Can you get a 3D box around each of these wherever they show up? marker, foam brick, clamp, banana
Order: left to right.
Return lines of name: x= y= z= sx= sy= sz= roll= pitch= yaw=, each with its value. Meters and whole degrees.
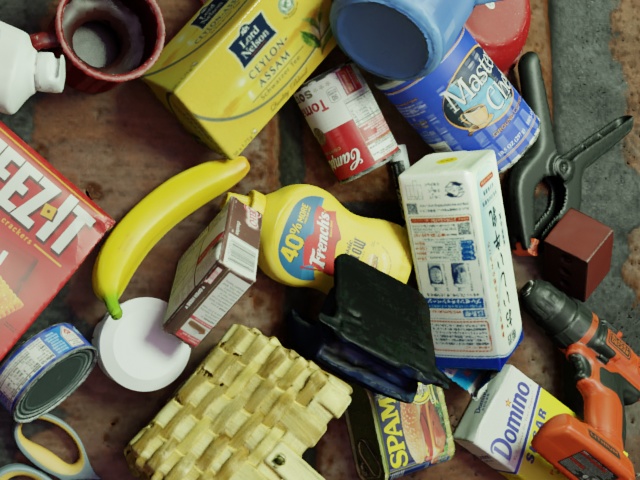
banana: x=-0.141 y=-0.010 z=0.942 sx=0.070 sy=0.037 sz=0.197 roll=25 pitch=61 yaw=23
marker: x=0.089 y=-0.035 z=1.073 sx=0.020 sy=0.020 sz=0.121 roll=-12 pitch=90 yaw=-25
clamp: x=0.259 y=-0.078 z=1.146 sx=0.164 sy=0.036 sz=0.210 roll=18 pitch=81 yaw=-26
foam brick: x=0.269 y=0.016 z=1.114 sx=0.051 sy=0.053 sz=0.078 roll=-46 pitch=147 yaw=-21

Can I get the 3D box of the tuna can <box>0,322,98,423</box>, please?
tuna can: x=-0.226 y=0.108 z=0.877 sx=0.086 sy=0.086 sz=0.034 roll=-40 pitch=74 yaw=-22

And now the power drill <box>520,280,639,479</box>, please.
power drill: x=0.264 y=0.147 z=1.079 sx=0.184 sy=0.057 sz=0.187 roll=38 pitch=43 yaw=-13

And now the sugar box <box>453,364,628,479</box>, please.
sugar box: x=0.229 y=0.213 z=1.103 sx=0.176 sy=0.048 sz=0.093 roll=37 pitch=71 yaw=-19

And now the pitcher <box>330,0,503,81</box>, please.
pitcher: x=0.113 y=-0.260 z=0.972 sx=0.145 sy=0.149 sz=0.242 roll=41 pitch=58 yaw=-21

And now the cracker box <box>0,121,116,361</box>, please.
cracker box: x=-0.297 y=0.015 z=0.861 sx=0.164 sy=0.072 sz=0.213 roll=43 pitch=69 yaw=-16

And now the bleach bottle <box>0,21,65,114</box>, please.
bleach bottle: x=-0.325 y=-0.127 z=0.818 sx=0.250 sy=0.068 sz=0.102 roll=2 pitch=74 yaw=-5

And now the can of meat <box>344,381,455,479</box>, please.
can of meat: x=0.076 y=0.177 z=1.030 sx=0.083 sy=0.058 sz=0.102 roll=-12 pitch=91 yaw=-28

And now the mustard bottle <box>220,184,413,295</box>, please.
mustard bottle: x=-0.006 y=0.001 z=1.004 sx=0.191 sy=0.058 sz=0.096 roll=25 pitch=83 yaw=-21

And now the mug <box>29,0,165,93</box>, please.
mug: x=-0.200 y=-0.171 z=0.915 sx=0.117 sy=0.082 sz=0.093 roll=-17 pitch=93 yaw=-25

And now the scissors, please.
scissors: x=-0.199 y=0.232 z=0.919 sx=0.096 sy=0.016 sz=0.201 roll=-47 pitch=105 yaw=-19

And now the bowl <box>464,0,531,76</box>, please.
bowl: x=0.162 y=-0.239 z=1.105 sx=0.161 sy=0.055 sz=0.162 roll=2 pitch=84 yaw=-24

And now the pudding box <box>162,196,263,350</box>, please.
pudding box: x=-0.091 y=0.026 z=0.918 sx=0.039 sy=0.113 sz=0.090 roll=34 pitch=116 yaw=-16

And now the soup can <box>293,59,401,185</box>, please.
soup can: x=0.025 y=-0.114 z=1.023 sx=0.068 sy=0.069 sz=0.102 roll=-32 pitch=98 yaw=-24

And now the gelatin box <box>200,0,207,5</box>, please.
gelatin box: x=-0.065 y=-0.233 z=1.011 sx=0.089 sy=0.030 sz=0.073 roll=-34 pitch=102 yaw=-22

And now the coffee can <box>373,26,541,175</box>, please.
coffee can: x=0.135 y=-0.138 z=1.051 sx=0.140 sy=0.103 sz=0.102 roll=46 pitch=69 yaw=-20
